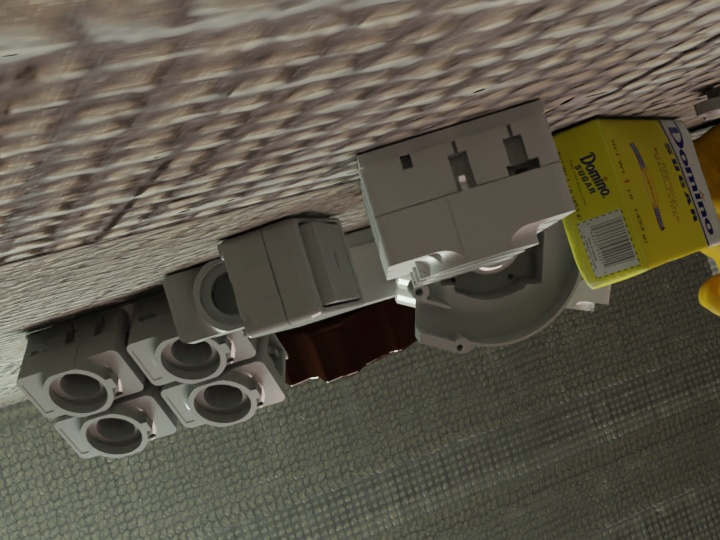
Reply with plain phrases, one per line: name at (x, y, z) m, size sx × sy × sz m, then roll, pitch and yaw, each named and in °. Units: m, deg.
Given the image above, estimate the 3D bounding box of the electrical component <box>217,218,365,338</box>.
electrical component at (-0.036, 0.002, 0.679) m, size 0.061 × 0.061 × 0.096 m, roll -18°, pitch 177°, yaw 20°

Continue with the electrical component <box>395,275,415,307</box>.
electrical component at (0.067, -0.004, 0.771) m, size 0.074 × 0.052 × 0.138 m, roll 14°, pitch 164°, yaw 5°

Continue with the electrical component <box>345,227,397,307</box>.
electrical component at (0.000, 0.000, 0.875) m, size 0.113 × 0.057 × 0.078 m, roll -16°, pitch 177°, yaw -12°

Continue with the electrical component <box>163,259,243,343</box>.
electrical component at (-0.090, 0.017, 0.768) m, size 0.089 × 0.050 × 0.055 m, roll -17°, pitch 177°, yaw -4°

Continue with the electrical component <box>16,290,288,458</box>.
electrical component at (-0.164, 0.081, 0.863) m, size 0.186 × 0.105 × 0.060 m, roll -18°, pitch -141°, yaw 12°

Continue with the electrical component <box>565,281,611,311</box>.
electrical component at (0.171, 0.003, 1.148) m, size 0.186 × 0.060 × 0.105 m, roll 7°, pitch -179°, yaw 9°

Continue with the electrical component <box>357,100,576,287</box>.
electrical component at (0.051, -0.031, 0.560) m, size 0.089 × 0.061 × 0.150 m, roll -17°, pitch 177°, yaw 0°
